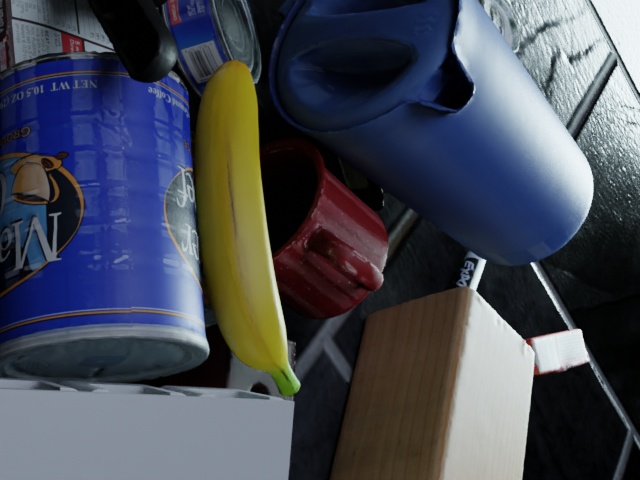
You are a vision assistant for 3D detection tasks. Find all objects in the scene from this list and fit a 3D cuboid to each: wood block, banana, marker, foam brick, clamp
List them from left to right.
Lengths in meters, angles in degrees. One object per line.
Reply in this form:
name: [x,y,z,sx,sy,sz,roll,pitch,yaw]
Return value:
clamp: [-0.115,-0.143,0.542,0.164,0.036,0.209,41,17,0]
foam brick: [-0.051,0.092,0.596,0.052,0.051,0.078,26,55,-41]
banana: [-0.045,-0.015,0.572,0.069,0.037,0.198,66,16,-74]
wood block: [0.071,0.144,0.689,0.090,0.090,0.206,43,44,-31]
marker: [0.118,0.032,0.854,0.020,0.020,0.121,52,41,-21]

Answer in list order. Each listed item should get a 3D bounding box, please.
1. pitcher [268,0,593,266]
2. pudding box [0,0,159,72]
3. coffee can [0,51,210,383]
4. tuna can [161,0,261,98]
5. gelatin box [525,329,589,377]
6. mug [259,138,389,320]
pitcher: [0.080,-0.081,0.709,0.242,0.145,0.149,36,46,-47]
pudding box: [-0.137,-0.107,0.593,0.113,0.039,0.090,13,61,-50]
coffee can: [-0.111,-0.007,0.525,0.102,0.103,0.140,14,64,-47]
tuna can: [-0.067,-0.133,0.668,0.086,0.034,0.086,-13,90,-76]
gelatin box: [0.156,0.094,0.828,0.089,0.073,0.030,-2,76,-52]
mug: [-0.004,0.001,0.649,0.081,0.117,0.093,39,81,-40]
